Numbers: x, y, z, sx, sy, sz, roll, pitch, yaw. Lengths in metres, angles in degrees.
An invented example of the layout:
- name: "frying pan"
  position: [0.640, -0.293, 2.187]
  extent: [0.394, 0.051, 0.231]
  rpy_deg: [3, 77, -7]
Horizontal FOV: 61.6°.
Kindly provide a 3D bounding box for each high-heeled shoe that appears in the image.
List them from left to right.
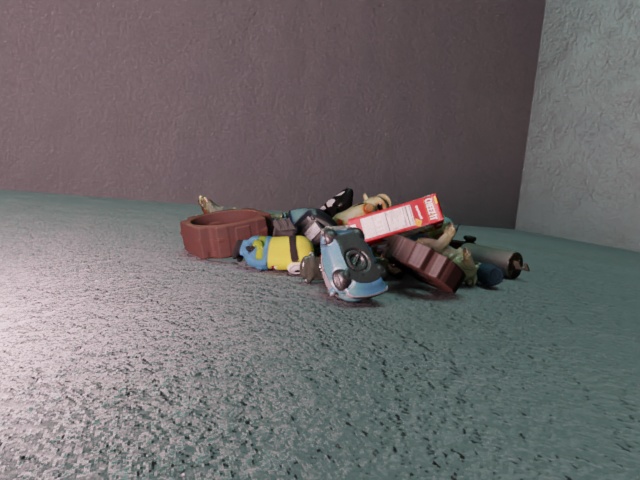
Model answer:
- name: "high-heeled shoe"
  position: [0.041, -0.100, 1.622]
  extent: [0.086, 0.145, 0.249]
  rpy_deg: [26, 6, -12]

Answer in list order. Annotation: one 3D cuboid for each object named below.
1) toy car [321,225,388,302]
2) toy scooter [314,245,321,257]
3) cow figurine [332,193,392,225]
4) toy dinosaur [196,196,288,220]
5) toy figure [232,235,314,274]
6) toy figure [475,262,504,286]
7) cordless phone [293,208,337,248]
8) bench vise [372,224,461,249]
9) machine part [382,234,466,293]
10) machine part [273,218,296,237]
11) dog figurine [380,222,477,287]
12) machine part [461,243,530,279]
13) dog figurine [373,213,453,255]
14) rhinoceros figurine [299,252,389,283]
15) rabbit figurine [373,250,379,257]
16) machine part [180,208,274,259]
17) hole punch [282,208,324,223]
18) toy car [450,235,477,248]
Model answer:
- name: "toy car"
  position: [0.047, 0.054, 1.010]
  extent: [0.109, 0.162, 0.103]
  rpy_deg: [-7, -32, -34]
- name: "toy scooter"
  position: [0.035, 0.043, 1.245]
  extent: [0.135, 0.075, 0.184]
  rpy_deg: [10, 6, -32]
- name: "cow figurine"
  position: [0.112, -0.065, 1.472]
  extent: [0.195, 0.085, 0.127]
  rpy_deg: [-29, 14, -12]
- name: "toy dinosaur"
  position: [-0.181, -0.032, 1.608]
  extent: [0.404, 0.131, 0.192]
  rpy_deg: [9, 4, -36]
- name: "toy figure"
  position: [-0.103, 0.027, 1.217]
  extent: [0.180, 0.089, 0.082]
  rpy_deg: [9, 14, 8]
- name: "toy figure"
  position: [0.392, 0.079, 1.328]
  extent: [0.058, 0.064, 0.154]
  rpy_deg: [-34, 10, -9]
- name: "cordless phone"
  position: [-0.003, -0.005, 1.396]
  extent: [0.089, 0.146, 0.184]
  rpy_deg: [50, 21, 20]
- name: "bench vise"
  position: [0.245, 0.013, 1.451]
  extent: [0.241, 0.128, 0.223]
  rpy_deg: [29, 34, 34]
- name: "machine part"
  position: [0.219, 0.054, 1.142]
  extent: [0.179, 0.056, 0.179]
  rpy_deg: [29, -6, 3]
- name: "machine part"
  position: [-0.094, 0.008, 1.283]
  extent: [0.084, 0.138, 0.039]
  rpy_deg: [8, 42, -8]
- name: "dog figurine"
  position: [0.257, 0.066, 1.279]
  extent: [0.191, 0.172, 0.121]
  rpy_deg: [-29, -20, 1]
- name: "machine part"
  position: [0.480, 0.057, 1.522]
  extent: [0.079, 0.079, 0.243]
  rpy_deg: [0, 8, -40]
- name: "dog figurine"
  position: [0.255, -0.022, 1.568]
  extent: [0.219, 0.191, 0.108]
  rpy_deg: [26, 12, -3]
- name: "rhinoceros figurine"
  position: [0.053, 0.061, 1.123]
  extent: [0.190, 0.073, 0.112]
  rpy_deg: [4, 8, -16]
- name: "rabbit figurine"
  position: [0.159, -0.029, 1.662]
  extent: [0.173, 0.162, 0.122]
  rpy_deg: [-17, 7, -5]
- name: "machine part"
  position: [-0.234, -0.018, 1.357]
  extent: [0.201, 0.087, 0.202]
  rpy_deg: [-15, 19, -31]
- name: "hole punch"
  position: [-0.035, -0.033, 1.506]
  extent: [0.115, 0.142, 0.092]
  rpy_deg: [17, -48, -41]
- name: "toy car"
  position: [0.405, 0.022, 1.717]
  extent: [0.202, 0.089, 0.053]
  rpy_deg: [7, 7, 29]
